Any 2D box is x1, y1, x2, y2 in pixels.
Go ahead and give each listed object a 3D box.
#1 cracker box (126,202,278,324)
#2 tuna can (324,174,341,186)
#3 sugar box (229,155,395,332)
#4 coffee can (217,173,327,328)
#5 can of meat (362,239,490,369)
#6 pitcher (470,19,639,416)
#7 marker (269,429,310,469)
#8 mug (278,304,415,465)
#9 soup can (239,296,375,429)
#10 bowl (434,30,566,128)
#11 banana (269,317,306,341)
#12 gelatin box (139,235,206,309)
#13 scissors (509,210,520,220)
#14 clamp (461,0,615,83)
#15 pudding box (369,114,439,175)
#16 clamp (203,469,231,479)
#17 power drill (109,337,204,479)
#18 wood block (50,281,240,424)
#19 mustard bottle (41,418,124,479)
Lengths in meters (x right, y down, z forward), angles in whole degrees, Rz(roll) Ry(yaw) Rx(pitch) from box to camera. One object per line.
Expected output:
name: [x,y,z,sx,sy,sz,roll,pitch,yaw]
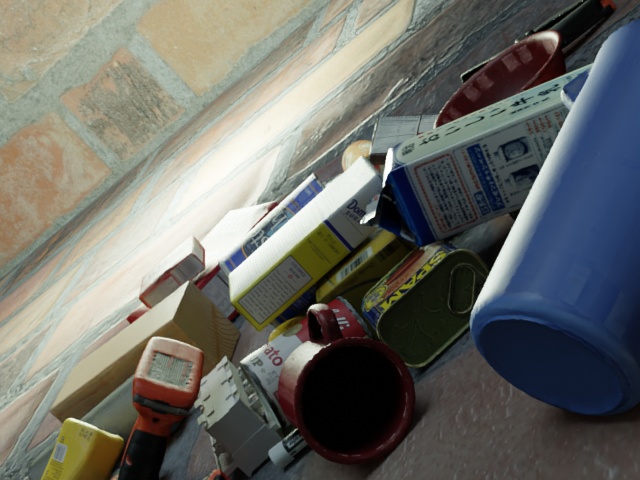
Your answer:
cracker box: [-0.136,0.049,1.378,0.213,0.072,0.164,-48,18,-20]
tuna can: [0.008,-0.041,1.328,0.086,0.033,0.086,-39,16,13]
sugar box: [-0.006,0.001,0.987,0.176,0.048,0.093,-39,16,6]
coffee can: [-0.025,0.012,1.145,0.140,0.102,0.103,-42,16,3]
can of meat: [0.086,0.048,0.873,0.102,0.057,0.084,-42,13,0]
pitcher: [0.199,-0.014,0.657,0.242,0.145,0.149,-56,8,-28]
marker: [0.008,0.145,0.877,0.121,0.020,0.020,-41,16,10]
mug: [0.012,0.105,0.809,0.093,0.117,0.082,-19,5,-14]
soup can: [-0.008,0.103,0.891,0.102,0.068,0.069,-32,14,-11]
bowl: [0.196,-0.142,1.096,0.162,0.055,0.162,-39,16,14]
banana: [-0.016,0.106,1.003,0.069,0.037,0.198,-41,16,4]
gelatin box: [-0.183,0.041,1.320,0.089,0.030,0.073,-39,17,7]
scissors: [0.227,-0.089,0.955,0.201,0.016,0.096,-47,16,-16]
clamp: [0.237,-0.217,1.222,0.210,0.036,0.164,-35,11,16]
pudding box: [0.103,-0.103,1.177,0.090,0.039,0.113,-3,26,11]
clamp: [-0.131,0.264,0.870,0.120,0.039,0.171,-6,39,48]
power drill: [-0.156,0.187,0.968,0.184,0.057,0.188,-97,23,-71]
wood block: [-0.203,0.152,1.240,0.206,0.090,0.090,-36,17,23]
mustard bottle: [-0.260,0.276,1.056,0.096,0.058,0.191,-2,63,58]
